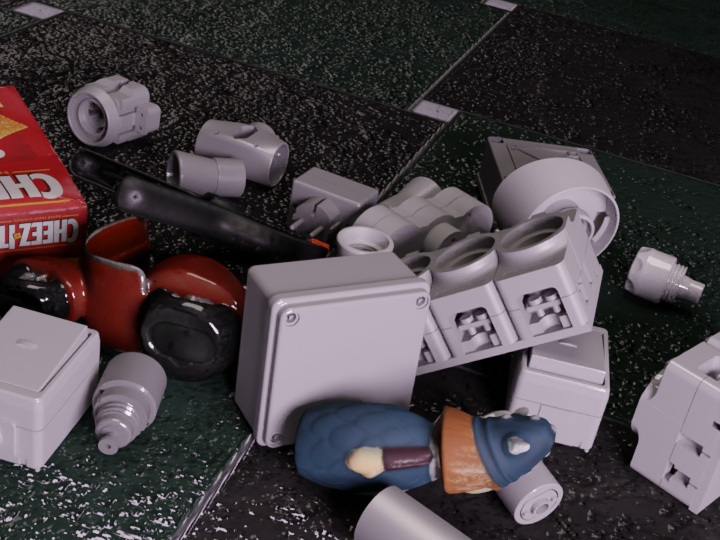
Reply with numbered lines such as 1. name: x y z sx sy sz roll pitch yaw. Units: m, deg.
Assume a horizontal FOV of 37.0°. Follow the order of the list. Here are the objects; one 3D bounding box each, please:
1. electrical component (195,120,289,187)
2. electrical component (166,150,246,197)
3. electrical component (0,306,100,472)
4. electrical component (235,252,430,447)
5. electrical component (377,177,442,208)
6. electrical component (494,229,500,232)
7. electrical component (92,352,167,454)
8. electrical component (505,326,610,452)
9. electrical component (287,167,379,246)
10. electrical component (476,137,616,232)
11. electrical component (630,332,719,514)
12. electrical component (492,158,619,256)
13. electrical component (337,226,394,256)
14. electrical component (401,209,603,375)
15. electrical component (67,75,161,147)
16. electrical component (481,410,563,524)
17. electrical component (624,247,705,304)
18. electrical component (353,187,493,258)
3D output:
1. electrical component: -0.103 -0.116 1.013 0.077 0.043 0.079 19 31 14
2. electrical component: -0.134 -0.082 0.951 0.065 0.044 0.044 0 31 -27
3. electrical component: -0.205 0.071 0.647 0.062 0.061 0.096 15 30 7
4. electrical component: -0.019 0.050 0.695 0.109 0.108 0.056 -6 32 -27
5. electrical component: 0.040 -0.052 0.954 0.044 0.044 0.065 29 40 28
6. electrical component: 0.130 -0.003 0.884 0.077 0.043 0.079 -18 60 -40
7. electrical component: -0.145 0.084 0.664 0.040 0.040 0.078 10 30 -2
8. electrical component: 0.140 0.070 0.757 0.062 0.061 0.096 13 30 5
9. electrical component: -0.032 -0.045 0.912 0.066 0.047 0.077 21 32 18
10. electrical component: 0.174 -0.076 1.020 0.109 0.056 0.108 6 30 -7
11. electrical component: 0.255 0.087 0.736 0.150 0.089 0.062 -20 41 -41
12. electrical component: 0.172 -0.048 0.936 0.099 0.099 0.064 0 38 -17
13. electrical component: 0.000 0.000 0.838 0.045 0.055 0.045 8 30 -5
14. electrical component: 0.086 0.014 0.760 0.150 0.061 0.089 -17 20 25
15. electrical component: -0.237 -0.148 1.014 0.078 0.058 0.057 24 30 21
16. electrical component: 0.096 0.125 0.672 0.044 0.044 0.065 -7 39 -27
17. electrical component: 0.261 0.009 0.917 0.062 0.043 0.043 23 32 17
18. electrical component: 0.064 -0.024 0.900 0.138 0.052 0.074 -17 40 -39
